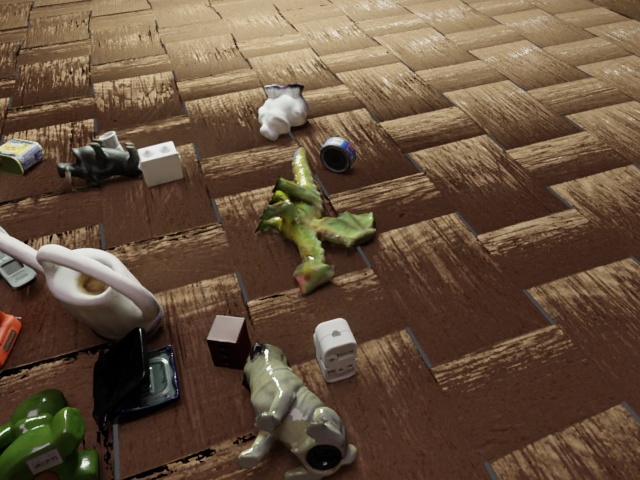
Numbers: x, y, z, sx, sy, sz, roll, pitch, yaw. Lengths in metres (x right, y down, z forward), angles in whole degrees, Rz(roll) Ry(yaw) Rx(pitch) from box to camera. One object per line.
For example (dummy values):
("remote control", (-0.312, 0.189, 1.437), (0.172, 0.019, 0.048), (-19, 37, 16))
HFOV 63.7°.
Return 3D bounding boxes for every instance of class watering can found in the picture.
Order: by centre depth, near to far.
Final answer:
("watering can", (-0.402, 0.073, 0.864), (0.349, 0.219, 0.106), (16, 58, 21))

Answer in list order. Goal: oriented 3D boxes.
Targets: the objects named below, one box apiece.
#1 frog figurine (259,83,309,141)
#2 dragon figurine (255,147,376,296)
("frog figurine", (-0.103, -0.340, 1.422), (0.137, 0.121, 0.161), (8, 78, -1))
("dragon figurine", (0.003, -0.056, 1.104), (0.243, 0.119, 0.420), (22, 46, 0))
